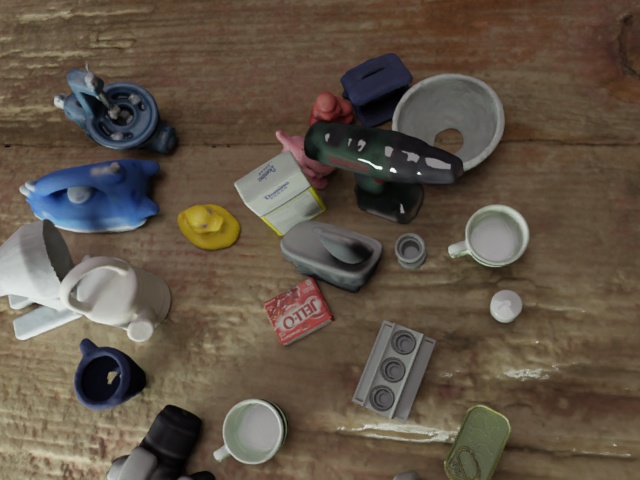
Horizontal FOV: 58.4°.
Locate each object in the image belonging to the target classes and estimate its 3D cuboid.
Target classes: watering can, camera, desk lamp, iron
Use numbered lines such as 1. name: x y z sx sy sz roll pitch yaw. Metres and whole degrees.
1. watering can: -0.307 0.081 0.866 0.172 0.194 0.101 20 79 18
2. camera: -0.218 0.319 0.823 0.143 0.101 0.137 24 80 18
3. desk lamp: -0.455 0.068 0.892 0.203 0.214 0.118 -24 70 5
4. iron: -0.408 -0.082 0.966 0.258 0.142 0.118 -9 72 10

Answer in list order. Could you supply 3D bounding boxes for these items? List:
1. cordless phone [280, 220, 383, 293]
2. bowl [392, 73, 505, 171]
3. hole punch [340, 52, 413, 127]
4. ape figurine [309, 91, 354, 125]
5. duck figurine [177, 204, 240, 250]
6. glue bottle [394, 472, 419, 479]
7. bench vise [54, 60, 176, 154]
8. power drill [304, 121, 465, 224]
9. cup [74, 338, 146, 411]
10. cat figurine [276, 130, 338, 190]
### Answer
1. cordless phone: 0.008 0.003 0.824 0.147 0.185 0.094 15 77 17
2. bowl: 0.198 -0.169 0.892 0.167 0.075 0.167 -4 73 12
3. hole punch: 0.090 -0.254 0.934 0.108 0.091 0.101 -25 70 4
4. ape figurine: 0.015 -0.209 0.936 0.077 0.092 0.076 -14 71 8
5. duck figurine: -0.191 -0.030 0.931 0.104 0.086 0.077 14 77 16
6. glue bottle: 0.109 0.333 0.706 0.037 0.173 0.078 -17 70 7
7. bench vise: -0.373 -0.215 0.957 0.207 0.220 0.121 -1 73 13
8. power drill: 0.095 -0.097 0.822 0.229 0.209 0.076 19 78 18
9. cup: -0.320 0.205 0.883 0.092 0.095 0.117 -39 69 -1
10. cat figurine: -0.016 -0.138 0.908 0.127 0.118 0.067 32 82 20
